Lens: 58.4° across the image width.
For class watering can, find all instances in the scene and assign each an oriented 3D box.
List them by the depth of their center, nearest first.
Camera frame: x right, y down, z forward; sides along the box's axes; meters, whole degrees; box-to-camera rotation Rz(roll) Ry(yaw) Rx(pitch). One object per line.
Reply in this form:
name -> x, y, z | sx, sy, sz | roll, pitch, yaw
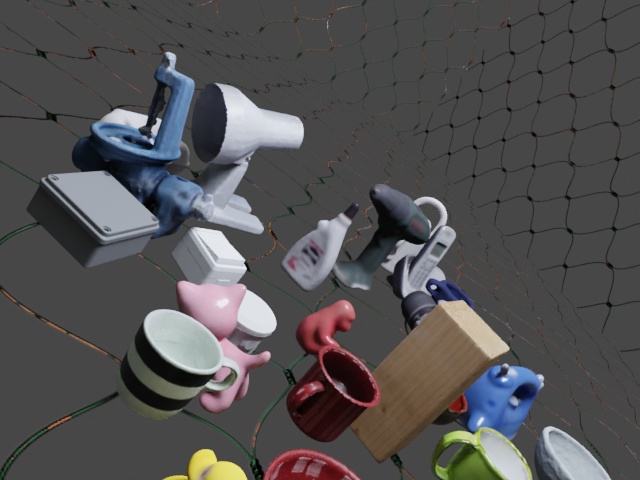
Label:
watering can -> 0.216, -0.019, 1.346 | 0.101, 0.194, 0.173 | 36, 20, -9

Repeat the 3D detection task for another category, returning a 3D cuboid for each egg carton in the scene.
egg carton -> -0.286, -0.154, 0.930 | 0.107, 0.069, 0.151 | 46, 21, 18

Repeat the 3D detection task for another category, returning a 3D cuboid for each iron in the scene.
iron -> 0.323, 0.269, 0.991 | 0.259, 0.141, 0.118 | 17, 29, -46

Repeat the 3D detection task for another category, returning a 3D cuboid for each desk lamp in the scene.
desk lamp -> -0.136, -0.134, 0.942 | 0.204, 0.213, 0.117 | 17, 30, -47

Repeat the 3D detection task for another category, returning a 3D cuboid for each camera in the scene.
camera -> 0.228, 0.162, 1.115 | 0.144, 0.100, 0.136 | 24, 25, -36

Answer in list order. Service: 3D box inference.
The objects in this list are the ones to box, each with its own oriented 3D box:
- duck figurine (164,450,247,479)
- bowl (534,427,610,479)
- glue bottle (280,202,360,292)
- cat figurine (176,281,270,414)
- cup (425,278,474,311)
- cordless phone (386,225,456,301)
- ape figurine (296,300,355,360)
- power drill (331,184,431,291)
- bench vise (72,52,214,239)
duck figurine -> -0.088, 0.218, 0.453 | 0.078, 0.086, 0.104 | 18, 29, -45
bowl -> 0.421, 0.406, 0.967 | 0.168, 0.074, 0.167 | 34, 20, -14
glue bottle -> 0.009, 0.003, 0.960 | 0.078, 0.173, 0.037 | 44, 20, 15
cat figurine -> -0.110, 0.102, 0.618 | 0.127, 0.117, 0.067 | 42, 20, 7
cup -> 0.254, 0.140, 1.215 | 0.118, 0.095, 0.091 | 34, 20, -15
cordless phone -> 0.250, 0.060, 1.247 | 0.148, 0.185, 0.094 | 22, 26, -40
ape figurine -> 0.015, 0.126, 0.827 | 0.076, 0.092, 0.078 | 39, 20, 0
power drill -> 0.114, -0.002, 1.106 | 0.230, 0.208, 0.075 | 13, 32, -51
bench vise -> -0.210, -0.126, 0.782 | 0.208, 0.219, 0.121 | 36, 20, -10
